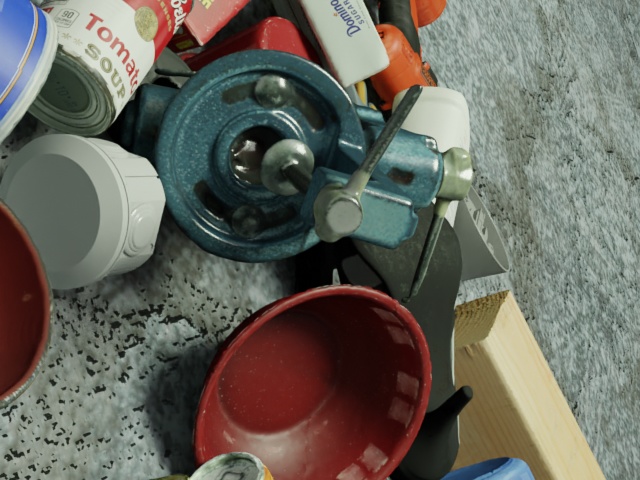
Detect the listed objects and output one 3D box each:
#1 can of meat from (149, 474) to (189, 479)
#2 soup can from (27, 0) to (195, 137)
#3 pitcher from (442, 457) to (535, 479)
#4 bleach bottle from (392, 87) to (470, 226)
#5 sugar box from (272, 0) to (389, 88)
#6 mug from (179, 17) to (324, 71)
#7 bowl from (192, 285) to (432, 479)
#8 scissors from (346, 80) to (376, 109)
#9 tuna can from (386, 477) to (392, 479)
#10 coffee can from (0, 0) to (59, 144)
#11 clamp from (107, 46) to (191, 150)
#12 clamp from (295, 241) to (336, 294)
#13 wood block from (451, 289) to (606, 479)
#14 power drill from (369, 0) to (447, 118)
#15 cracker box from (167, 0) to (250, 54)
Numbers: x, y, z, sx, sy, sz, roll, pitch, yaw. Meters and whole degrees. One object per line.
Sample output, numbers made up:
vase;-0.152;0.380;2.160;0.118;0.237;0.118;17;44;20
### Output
can of meat;-0.091;0.179;0.527;0.102;0.058;0.084;-35;105;-59
soup can;-0.120;-0.115;0.587;0.068;0.069;0.102;50;48;-30
pitcher;0.144;0.285;0.759;0.144;0.149;0.243;-9;77;-58
bleach bottle;0.080;-0.005;0.885;0.102;0.068;0.250;76;21;-50
sugar box;0.004;-0.166;0.818;0.093;0.048;0.176;63;-5;-11
mug;-0.041;-0.107;0.756;0.117;0.082;0.093;-28;96;-60
bowl;-0.013;0.094;0.657;0.162;0.162;0.055;45;-6;-35
scissors;0.042;-0.081;0.901;0.096;0.016;0.202;53;21;-39
tuna can;0.023;0.192;0.724;0.086;0.034;0.086;36;44;-44
coffee can;-0.203;-0.104;0.472;0.140;0.103;0.103;41;40;-39
clamp;-0.122;-0.113;0.666;0.171;0.039;0.120;39;60;-45
clamp;-0.005;0.001;0.793;0.209;0.036;0.164;-47;121;-61
wood block;0.156;0.159;0.902;0.206;0.091;0.090;62;31;-13
power drill;0.093;-0.184;1.040;0.184;0.057;0.187;51;31;-46
cracker box;-0.110;-0.253;0.704;0.164;0.072;0.213;-51;119;-31
